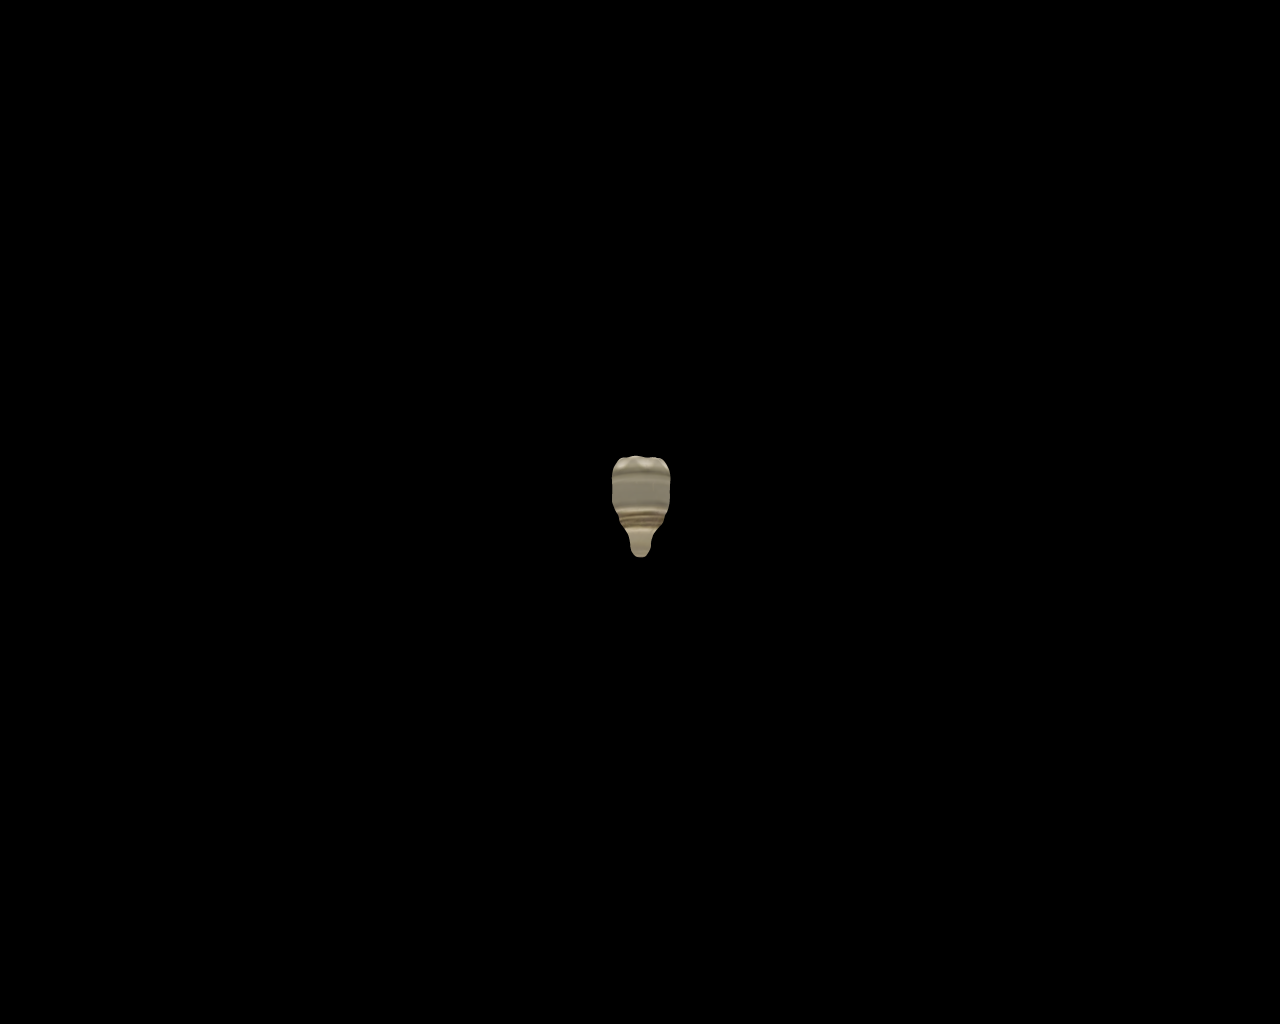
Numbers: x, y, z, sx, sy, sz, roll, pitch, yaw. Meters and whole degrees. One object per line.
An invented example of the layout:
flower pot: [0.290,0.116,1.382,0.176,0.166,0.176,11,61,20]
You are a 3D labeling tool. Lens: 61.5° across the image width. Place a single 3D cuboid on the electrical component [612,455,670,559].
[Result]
electrical component: [0.001,-0.003,0.650,0.035,0.061,0.035,0,-7,0]
